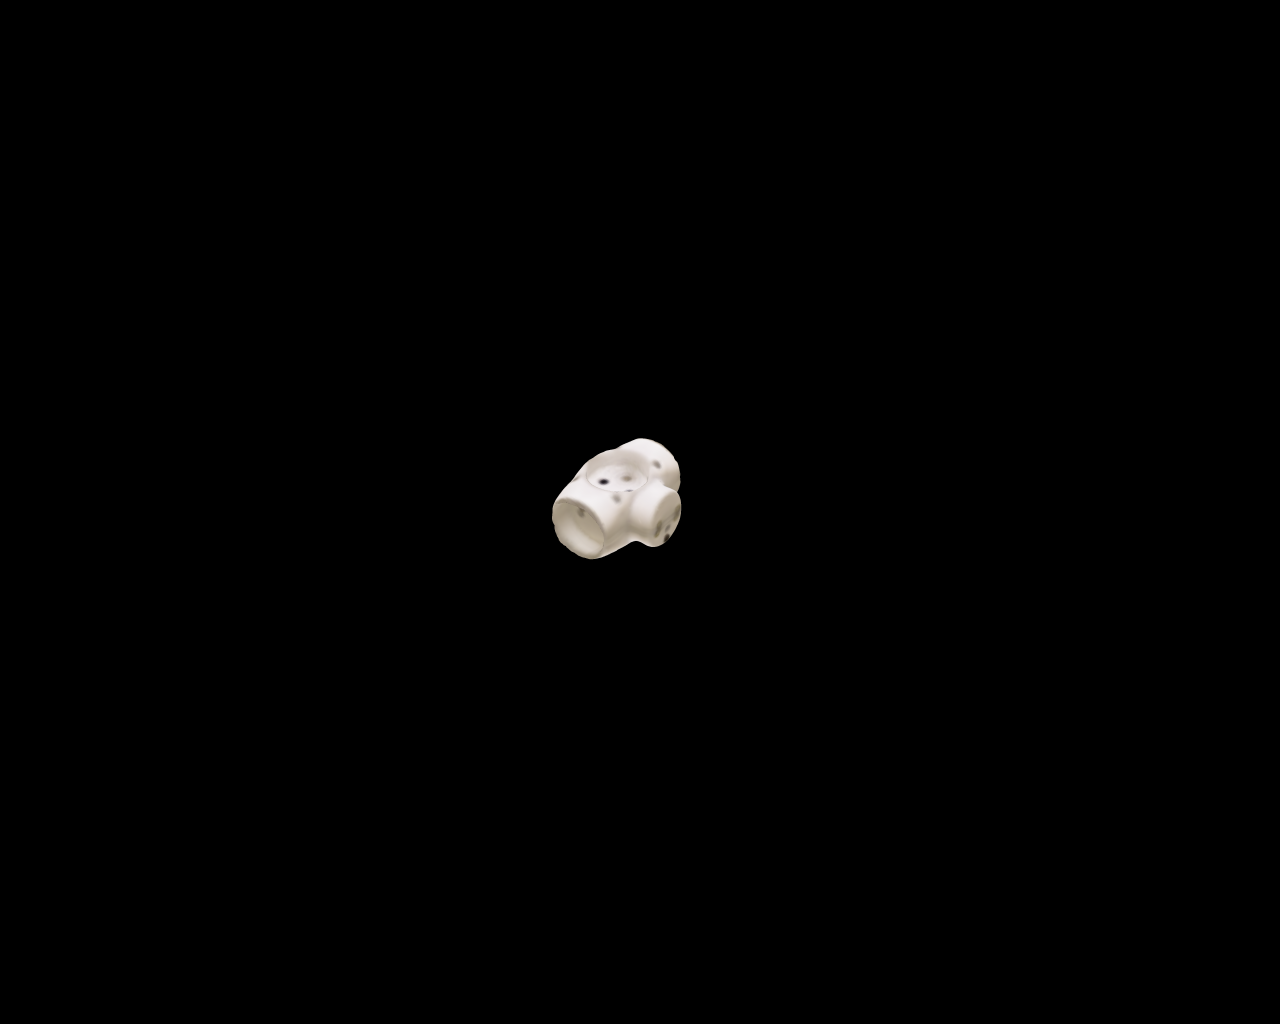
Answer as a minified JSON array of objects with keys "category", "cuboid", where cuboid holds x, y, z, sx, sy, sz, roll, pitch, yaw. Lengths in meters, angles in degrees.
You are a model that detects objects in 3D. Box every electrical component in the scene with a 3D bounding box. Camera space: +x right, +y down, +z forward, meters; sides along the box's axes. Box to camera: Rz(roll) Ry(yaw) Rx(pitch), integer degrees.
[{"category":"electrical component","cuboid":[0.001,-0.003,0.650,0.079,0.044,0.077,25,45,28]}]
